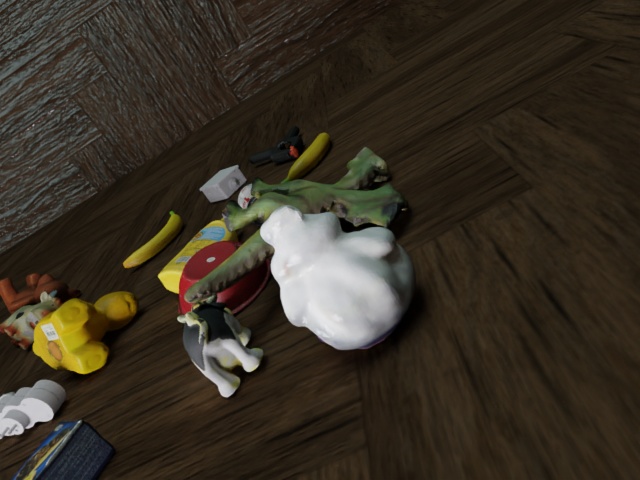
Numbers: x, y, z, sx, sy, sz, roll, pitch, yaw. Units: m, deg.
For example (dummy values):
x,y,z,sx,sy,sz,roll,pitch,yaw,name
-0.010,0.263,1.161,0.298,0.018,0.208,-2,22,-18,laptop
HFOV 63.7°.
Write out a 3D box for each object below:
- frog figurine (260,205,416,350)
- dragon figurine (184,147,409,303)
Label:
x,y,z,sx,sy,sz,roll,pitch,yaw,name
0.017,0.028,0.526,0.137,0.157,0.125,-31,24,6,frog figurine
0.002,-0.037,0.736,0.241,0.120,0.419,-11,26,25,dragon figurine
